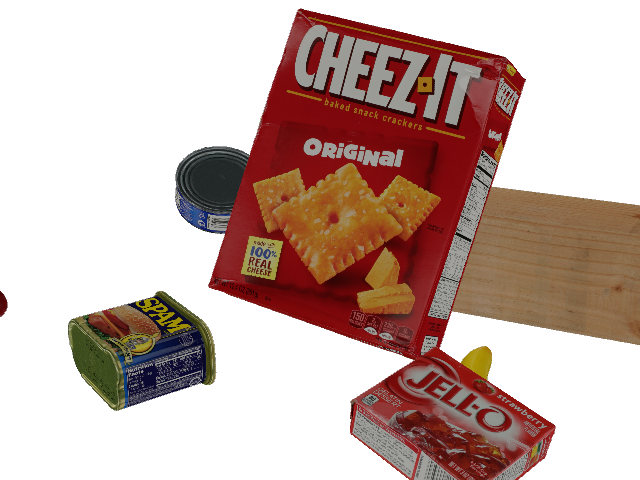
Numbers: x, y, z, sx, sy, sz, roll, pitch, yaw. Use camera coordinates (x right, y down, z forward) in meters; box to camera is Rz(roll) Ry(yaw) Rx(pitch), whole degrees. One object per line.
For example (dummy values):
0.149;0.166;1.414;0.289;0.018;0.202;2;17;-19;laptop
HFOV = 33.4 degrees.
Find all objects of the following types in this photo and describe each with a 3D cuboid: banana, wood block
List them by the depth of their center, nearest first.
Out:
0.205;0.018;0.872;0.206;0.090;0.090;9;20;27;wood block
0.189;0.179;1.225;0.069;0.037;0.198;10;25;-15;banana

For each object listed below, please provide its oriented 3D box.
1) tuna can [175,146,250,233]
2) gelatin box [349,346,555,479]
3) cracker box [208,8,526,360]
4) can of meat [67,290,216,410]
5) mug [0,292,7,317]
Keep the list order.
-0.095;-0.048;1.012;0.086;0.086;0.034;0;-40;-10;tuna can
0.072;0.104;0.592;0.073;0.030;0.089;-26;47;-38;gelatin box
0.032;-0.041;0.760;0.164;0.214;0.072;18;1;22;cracker box
-0.146;0.088;0.862;0.083;0.057;0.102;-15;27;-32;can of meat
-0.245;0.078;0.635;0.093;0.081;0.117;20;24;36;mug
